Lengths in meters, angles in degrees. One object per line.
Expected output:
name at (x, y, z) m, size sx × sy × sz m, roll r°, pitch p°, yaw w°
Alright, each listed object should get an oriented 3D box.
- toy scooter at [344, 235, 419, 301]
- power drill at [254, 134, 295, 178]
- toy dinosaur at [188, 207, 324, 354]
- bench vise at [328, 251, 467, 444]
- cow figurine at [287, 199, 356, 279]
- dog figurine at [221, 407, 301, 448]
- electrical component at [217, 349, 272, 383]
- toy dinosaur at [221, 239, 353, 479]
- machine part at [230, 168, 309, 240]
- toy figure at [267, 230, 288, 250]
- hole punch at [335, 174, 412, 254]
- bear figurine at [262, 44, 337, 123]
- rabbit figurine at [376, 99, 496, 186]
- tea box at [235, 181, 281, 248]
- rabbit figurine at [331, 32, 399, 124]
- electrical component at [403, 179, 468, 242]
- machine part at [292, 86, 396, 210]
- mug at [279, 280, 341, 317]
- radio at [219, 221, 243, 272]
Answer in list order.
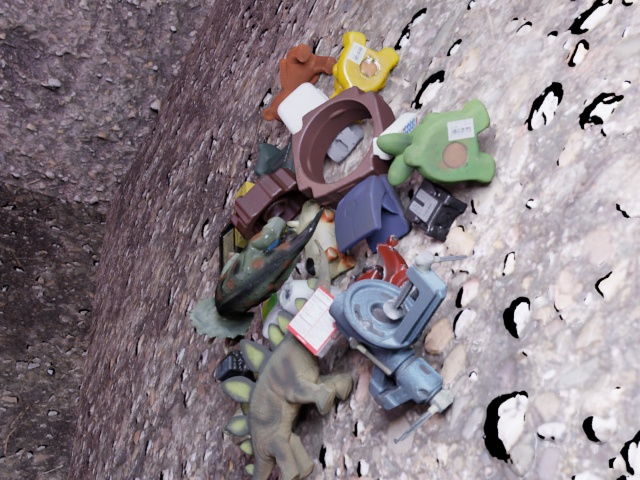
toy scooter at (0.098, 0.069, 0.884) m, size 0.184 × 0.075 × 0.135 m, roll -36°, pitch 45°, yaw 40°
power drill at (-0.077, -0.229, 1.345) m, size 0.207 × 0.086 × 0.232 m, roll -7°, pitch 70°, yaw 49°
toy dinosaur at (-0.133, 0.083, 1.007) m, size 0.404 × 0.131 × 0.192 m, roll -48°, pitch 13°, yaw 52°
bench vise at (0.112, 0.120, 0.728) m, size 0.224 × 0.129 × 0.240 m, roll 53°, pitch 138°, yaw 32°
cow figurine at (-0.002, -0.003, 1.084) m, size 0.127 × 0.085 × 0.195 m, roll -39°, pitch 43°, yaw 33°
dog figurine at (-0.091, 0.314, 1.051) m, size 0.172 × 0.121 × 0.190 m, roll 8°, pitch 66°, yaw 56°
electrical component at (-0.140, 0.270, 1.100) m, size 0.115 × 0.134 × 0.058 m, roll -48°, pitch 37°, yaw 37°
toy dinosaur at (-0.054, 0.234, 0.911) m, size 0.199 × 0.105 × 0.471 m, roll 23°, pitch 83°, yaw 24°
machine part at (-0.099, -0.071, 1.099) m, size 0.056 × 0.179 × 0.179 m, roll 49°, pitch 121°, yaw 18°
toy figure at (-0.118, -0.033, 1.245) m, size 0.089 × 0.082 × 0.180 m, roll -20°, pitch 36°, yaw 45°
hole punch at (0.078, -0.042, 0.926) m, size 0.142 × 0.092 × 0.116 m, roll -39°, pitch 66°, yaw 47°
bear figurine at (-0.059, -0.379, 1.351) m, size 0.132 × 0.120 × 0.195 m, roll 26°, pitch 98°, yaw 56°
rabbit figurine at (0.175, -0.136, 0.830) m, size 0.159 × 0.121 × 0.170 m, roll -19°, pitch 15°, yaw 4°
tea box at (-0.157, -0.054, 1.347) m, size 0.068 × 0.098 × 0.170 m, roll -44°, pitch 38°, yaw 38°
rabbit figurine at (0.077, -0.330, 1.131) m, size 0.173 × 0.122 × 0.162 m, roll -155°, pitch 79°, yaw -76°
electrical component at (0.173, -0.057, 0.859) m, size 0.074 × 0.047 × 0.119 m, roll -59°, pitch 34°, yaw 19°
machine part at (0.051, -0.173, 1.029) m, size 0.201 × 0.087 × 0.201 m, roll -25°, pitch 61°, yaw 29°
mug at (-0.027, 0.124, 1.024) m, size 0.109 × 0.107 × 0.081 m, roll -54°, pitch 33°, yaw 22°
radio at (-0.201, 0.040, 1.387) m, size 0.131 × 0.073 × 0.230 m, roll -49°, pitch 38°, yaw 35°
